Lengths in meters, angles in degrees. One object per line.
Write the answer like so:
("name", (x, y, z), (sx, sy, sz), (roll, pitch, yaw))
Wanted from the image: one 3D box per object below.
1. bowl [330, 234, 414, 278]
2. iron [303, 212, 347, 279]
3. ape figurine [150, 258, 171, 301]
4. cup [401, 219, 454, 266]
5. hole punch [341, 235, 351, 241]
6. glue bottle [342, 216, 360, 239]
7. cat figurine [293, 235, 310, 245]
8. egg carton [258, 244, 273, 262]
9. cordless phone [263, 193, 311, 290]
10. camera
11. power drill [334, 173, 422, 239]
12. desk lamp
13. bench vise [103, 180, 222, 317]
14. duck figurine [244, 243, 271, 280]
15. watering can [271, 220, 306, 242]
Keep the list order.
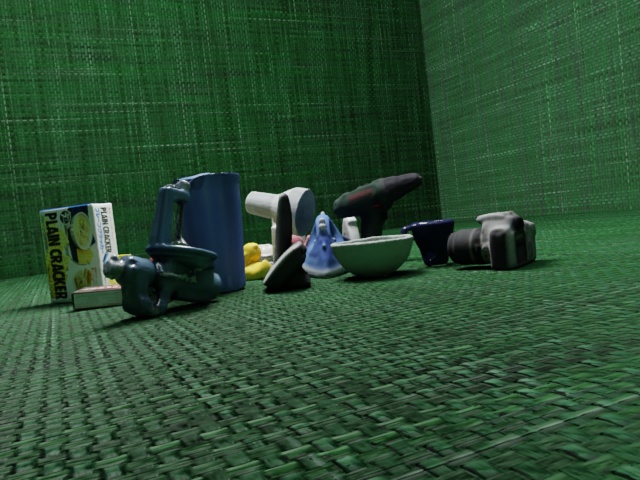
("bowl", (0.106, 0.034, 1.139), (0.167, 0.075, 0.167), (-6, 2, 1))
("iron", (0.012, 0.005, 1.309), (0.118, 0.141, 0.258), (-6, 2, 1))
("ape figurine", (-0.313, 0.074, 1.114), (0.075, 0.092, 0.078), (-5, 3, 37))
("cup", (0.228, 0.008, 1.201), (0.118, 0.095, 0.091), (-7, 3, -18))
("hole punch", (0.040, 0.016, 1.582), (0.101, 0.091, 0.108), (-9, 3, -42))
("glue bottle", (0.089, -0.035, 1.681), (0.037, 0.173, 0.078), (-7, 3, -19))
("cat figurine", (-0.063, 0.015, 1.560), (0.067, 0.118, 0.127), (-9, 3, -40))
("egg carton", (-0.196, 0.052, 1.631), (0.150, 0.069, 0.107), (-6, 2, 13))
("cordless phone", (-0.072, 0.000, 1.110), (0.094, 0.185, 0.147), (-7, 2, -6))
("camera", (0.319, -0.001, 1.075), (0.136, 0.101, 0.144), (-5, 3, 39))
("power drill", (0.149, -0.049, 1.411), (0.229, 0.208, 0.076), (-6, 3, 23))
("desk lamp", (-0.108, -0.024, 1.460), (0.202, 0.213, 0.118), (-5, 3, 23))
("bench vise", (-0.254, 0.010, 0.955), (0.121, 0.220, 0.208), (-6, 3, 21))
("duck figurine", (-0.157, 0.050, 1.366), (0.078, 0.086, 0.104), (-9, 3, -41))
("watering can", (-0.094, -0.026, 1.716), (0.101, 0.194, 0.173), (-6, 2, 2))
